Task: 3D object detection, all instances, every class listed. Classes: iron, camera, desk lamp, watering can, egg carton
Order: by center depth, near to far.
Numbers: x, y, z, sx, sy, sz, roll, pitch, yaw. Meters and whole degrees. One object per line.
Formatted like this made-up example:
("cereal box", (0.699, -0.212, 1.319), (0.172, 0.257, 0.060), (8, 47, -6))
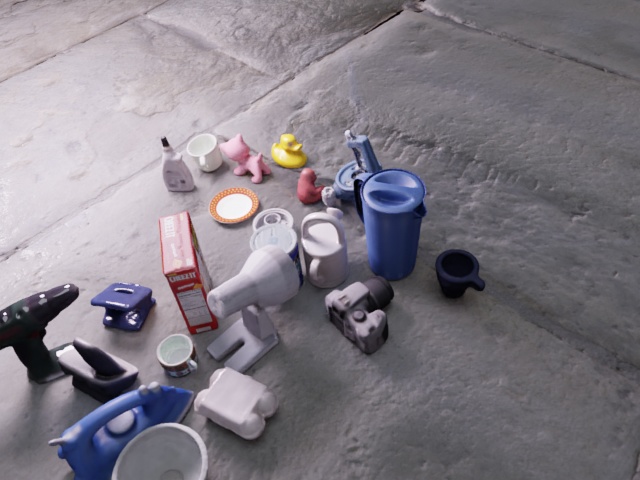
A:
("iron", (-0.355, 0.327, 1.043), (0.259, 0.142, 0.118), (-34, 53, -23))
("egg carton", (-0.158, 0.310, 1.088), (0.150, 0.069, 0.107), (19, 53, 21))
("desk lamp", (-0.137, 0.136, 1.146), (0.117, 0.214, 0.204), (33, 59, 30))
("camera", (0.099, 0.138, 1.198), (0.137, 0.101, 0.142), (-33, 53, -22))
("watering can", (0.009, 0.004, 1.263), (0.101, 0.194, 0.172), (-6, 48, 0))

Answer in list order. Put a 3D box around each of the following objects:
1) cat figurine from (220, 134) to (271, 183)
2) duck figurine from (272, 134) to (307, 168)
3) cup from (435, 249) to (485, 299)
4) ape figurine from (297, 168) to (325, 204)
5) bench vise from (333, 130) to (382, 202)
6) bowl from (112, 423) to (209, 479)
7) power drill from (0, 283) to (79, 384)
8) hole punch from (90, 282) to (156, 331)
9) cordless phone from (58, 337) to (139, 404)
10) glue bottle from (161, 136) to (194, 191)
("cat figurine", (-0.203, -0.229, 1.544), (0.127, 0.118, 0.067), (22, 54, 23))
("duck figurine", (-0.088, -0.254, 1.578), (0.104, 0.086, 0.078), (22, 54, 23))
("cup", (0.301, 0.088, 1.227), (0.092, 0.095, 0.117), (-36, 54, -24))
("ape figurine", (-0.027, -0.144, 1.469), (0.076, 0.092, 0.077), (-29, 52, -19))
("bench vise", (0.131, -0.174, 1.394), (0.207, 0.220, 0.121), (-1, 48, 5))
("bowl", (-0.270, 0.414, 1.002), (0.167, 0.075, 0.167), (-3, 48, 3))
("power drill", (-0.560, 0.192, 1.139), (0.230, 0.209, 0.075), (-23, 50, -14))
("hole punch", (-0.432, 0.133, 1.259), (0.108, 0.091, 0.101), (7, 49, 12))
("cordless phone", (-0.448, 0.227, 1.113), (0.147, 0.185, 0.094), (16, 52, 19))
("glue bottle", (-0.385, -0.201, 1.499), (0.078, 0.173, 0.037), (3, 49, 8))
